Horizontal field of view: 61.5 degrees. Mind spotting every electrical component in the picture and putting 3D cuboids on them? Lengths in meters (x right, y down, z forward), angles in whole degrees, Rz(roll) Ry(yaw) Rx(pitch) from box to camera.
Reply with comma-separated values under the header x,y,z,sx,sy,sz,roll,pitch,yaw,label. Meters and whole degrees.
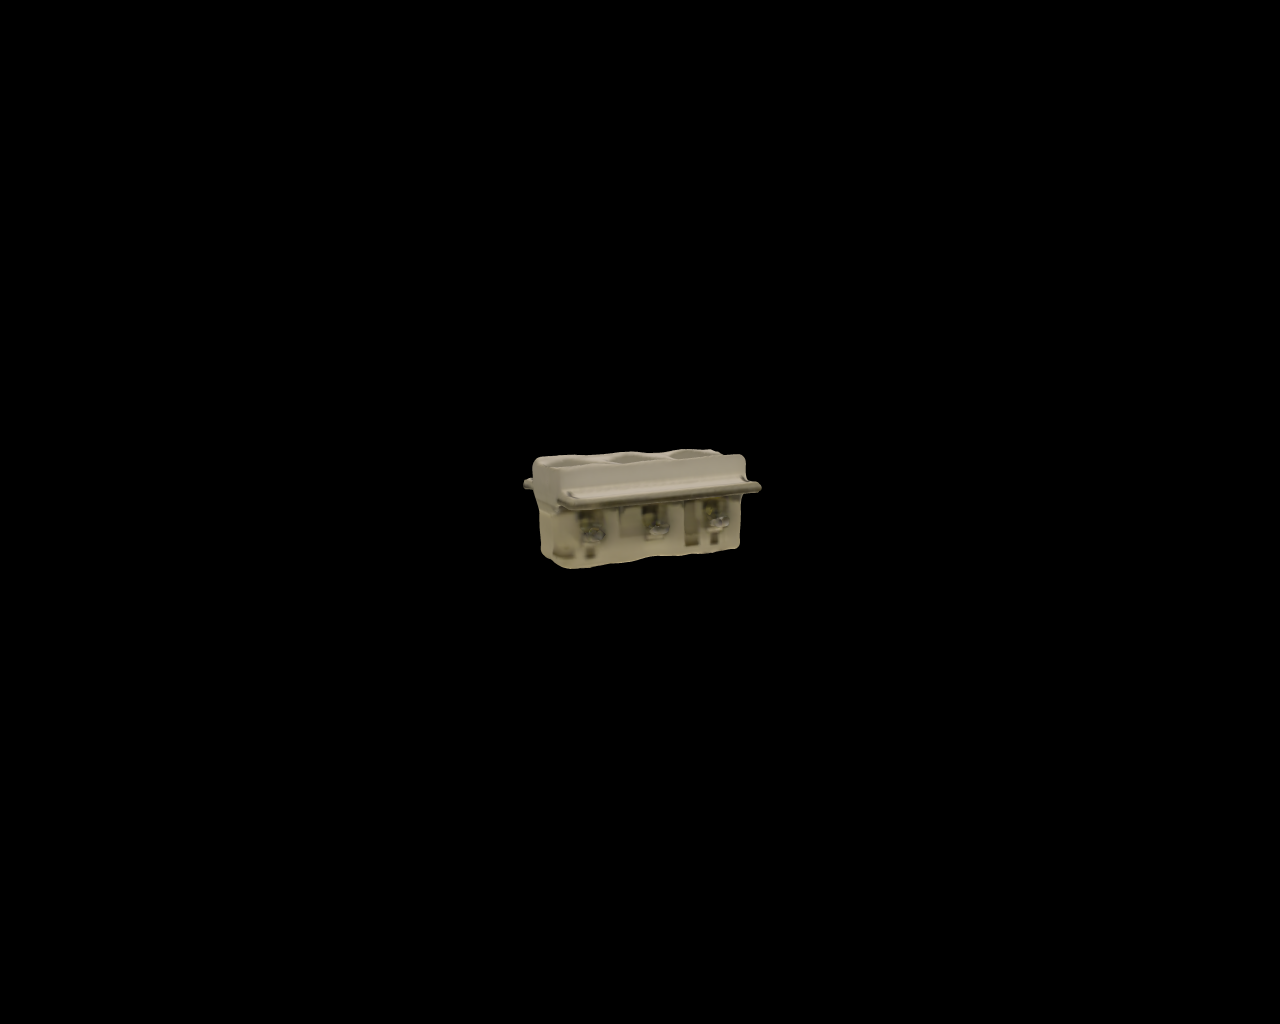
x,y,z,sx,sy,sz,roll,pitch,yaw,label
0.001,-0.003,0.650,0.121,0.063,0.079,-5,12,-24,electrical component
